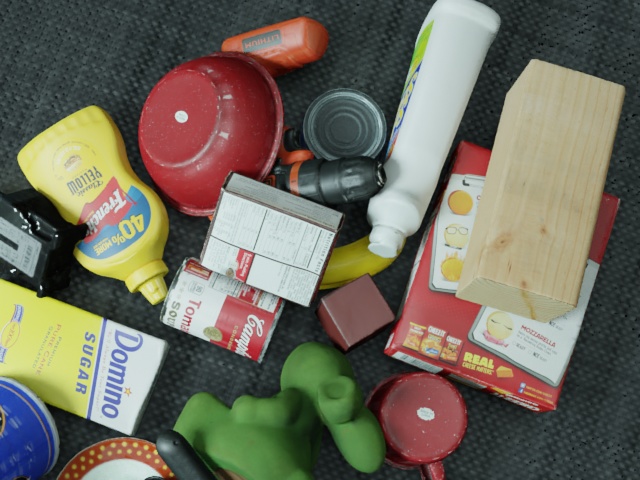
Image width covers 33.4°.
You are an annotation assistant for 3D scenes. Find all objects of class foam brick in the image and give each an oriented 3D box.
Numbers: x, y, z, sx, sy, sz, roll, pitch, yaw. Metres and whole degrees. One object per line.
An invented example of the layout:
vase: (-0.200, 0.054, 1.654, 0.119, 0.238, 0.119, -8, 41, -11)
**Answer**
foam brick: (0.032, 0.070, 0.995, 0.053, 0.078, 0.051, -29, 81, -10)

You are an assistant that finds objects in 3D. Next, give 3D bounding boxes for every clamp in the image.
clamp: (-0.087, 0.239, 0.914, 0.171, 0.120, 0.039, 44, 59, 2)

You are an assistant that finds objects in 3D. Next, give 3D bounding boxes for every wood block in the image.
wood block: (0.196, -0.042, 0.951, 0.090, 0.091, 0.206, 17, 76, -2)

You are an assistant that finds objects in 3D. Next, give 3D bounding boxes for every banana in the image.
banana: (0.002, 0.016, 1.027, 0.197, 0.037, 0.070, -15, 61, -9)

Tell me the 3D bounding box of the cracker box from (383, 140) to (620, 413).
cracker box: (0.171, 0.036, 1.016, 0.164, 0.072, 0.213, 20, 77, -1)

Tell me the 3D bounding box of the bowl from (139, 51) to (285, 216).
bowl: (-0.114, -0.106, 0.990, 0.162, 0.055, 0.162, -7, 77, 29)

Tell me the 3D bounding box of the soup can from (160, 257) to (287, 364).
soup can: (-0.089, 0.064, 0.991, 0.102, 0.068, 0.068, 22, 78, 0)

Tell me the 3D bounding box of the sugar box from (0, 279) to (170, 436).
sugar box: (-0.237, 0.107, 0.983, 0.176, 0.048, 0.093, 20, 77, 1)

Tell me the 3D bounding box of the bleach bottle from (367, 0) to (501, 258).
bleach bottle: (0.098, -0.102, 1.006, 0.068, 0.103, 0.250, 22, 68, -5)

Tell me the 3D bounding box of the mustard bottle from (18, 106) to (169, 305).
mustard bottle: (-0.198, -0.024, 1.006, 0.096, 0.058, 0.191, -32, 83, 0)

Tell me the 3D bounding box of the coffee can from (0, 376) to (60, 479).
coffee can: (-0.303, 0.190, 0.897, 0.103, 0.140, 0.103, 10, 114, 24)

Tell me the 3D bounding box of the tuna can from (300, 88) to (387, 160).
tuna can: (0.023, -0.105, 1.052, 0.086, 0.034, 0.086, 1, 79, -4)

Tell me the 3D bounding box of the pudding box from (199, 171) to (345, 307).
pudding box: (-0.044, 0.000, 0.962, 0.113, 0.039, 0.090, 20, 121, -1)

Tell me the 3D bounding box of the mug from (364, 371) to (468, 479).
mug: (0.091, 0.175, 0.975, 0.093, 0.081, 0.117, -12, 80, -7)

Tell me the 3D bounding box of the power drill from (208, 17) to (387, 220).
power drill: (-0.027, -0.111, 1.004, 0.185, 0.057, 0.187, -9, 72, 25)
